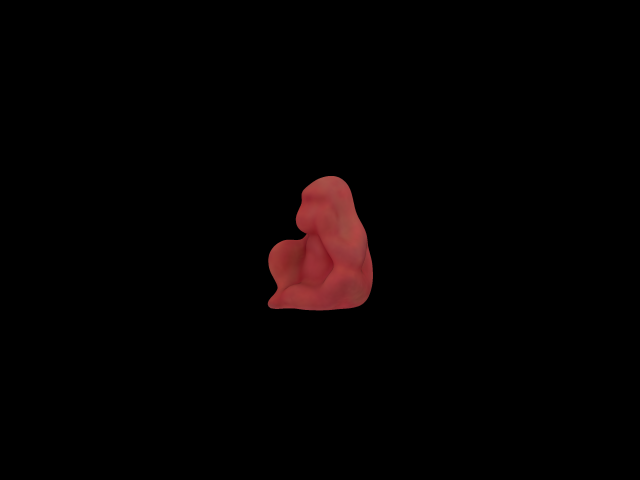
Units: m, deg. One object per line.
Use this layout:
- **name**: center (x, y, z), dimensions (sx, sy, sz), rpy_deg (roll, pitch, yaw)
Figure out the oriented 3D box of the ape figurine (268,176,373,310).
- **ape figurine**: center (0.004, 0.001, 0.400), dimensions (0.076, 0.092, 0.077), rpy_deg (-2, 4, -30)
